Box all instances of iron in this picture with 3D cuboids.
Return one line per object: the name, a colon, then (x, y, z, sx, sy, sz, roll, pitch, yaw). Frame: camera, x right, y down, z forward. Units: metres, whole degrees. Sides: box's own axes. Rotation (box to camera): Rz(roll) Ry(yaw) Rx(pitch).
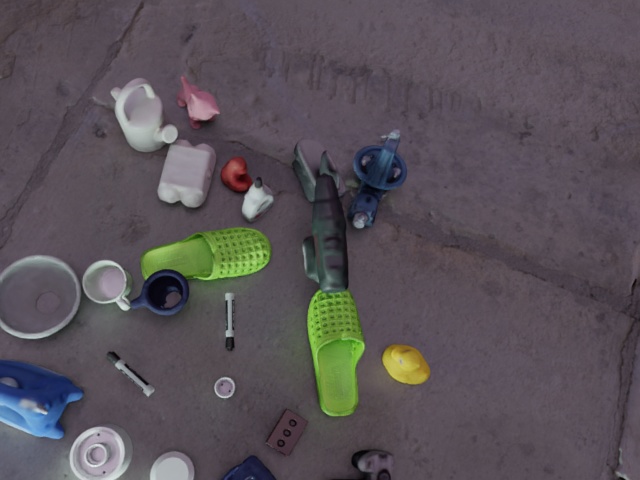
iron: (-0.586, 0.277, 1.056, 0.258, 0.141, 0.119, 20, 72, 0)

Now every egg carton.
egg carton: (-0.290, -0.146, 1.256, 0.107, 0.069, 0.150, 10, 72, -3)

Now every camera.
camera: (0.074, 0.478, 1.094, 0.137, 0.101, 0.143, 2, 73, -6)

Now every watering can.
watering can: (-0.375, -0.270, 1.218, 0.173, 0.194, 0.101, 19, 72, -1)

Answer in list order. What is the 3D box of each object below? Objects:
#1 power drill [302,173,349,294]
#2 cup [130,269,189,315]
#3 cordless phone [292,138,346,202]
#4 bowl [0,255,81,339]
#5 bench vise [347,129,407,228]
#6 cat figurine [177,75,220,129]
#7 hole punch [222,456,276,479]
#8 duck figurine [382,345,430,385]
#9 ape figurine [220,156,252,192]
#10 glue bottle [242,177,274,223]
power drill: (0.011, 0.004, 1.173, 0.075, 0.208, 0.229, -6, 74, -8)
cup: (-0.319, 0.118, 1.160, 0.118, 0.095, 0.091, -22, 77, -12)
cordless phone: (0.003, -0.172, 1.238, 0.094, 0.185, 0.147, -26, 78, -13)
bowl: (-0.555, 0.117, 1.143, 0.167, 0.074, 0.167, 2, 73, -6)
bench vise: (0.132, -0.129, 1.221, 0.121, 0.219, 0.207, 5, 73, -5)
cat figurine: (-0.275, -0.311, 1.282, 0.067, 0.117, 0.127, -32, 79, -14)
hole punch: (-0.136, 0.473, 1.076, 0.109, 0.091, 0.101, -42, 82, -16)
duck figurine: (0.185, 0.254, 1.183, 0.104, 0.086, 0.077, 33, 73, 4)
ape figurine: (-0.181, -0.152, 1.259, 0.076, 0.092, 0.078, 13, 72, -2)
glue bottle: (-0.131, -0.093, 1.205, 0.037, 0.173, 0.078, 41, 73, 7)
